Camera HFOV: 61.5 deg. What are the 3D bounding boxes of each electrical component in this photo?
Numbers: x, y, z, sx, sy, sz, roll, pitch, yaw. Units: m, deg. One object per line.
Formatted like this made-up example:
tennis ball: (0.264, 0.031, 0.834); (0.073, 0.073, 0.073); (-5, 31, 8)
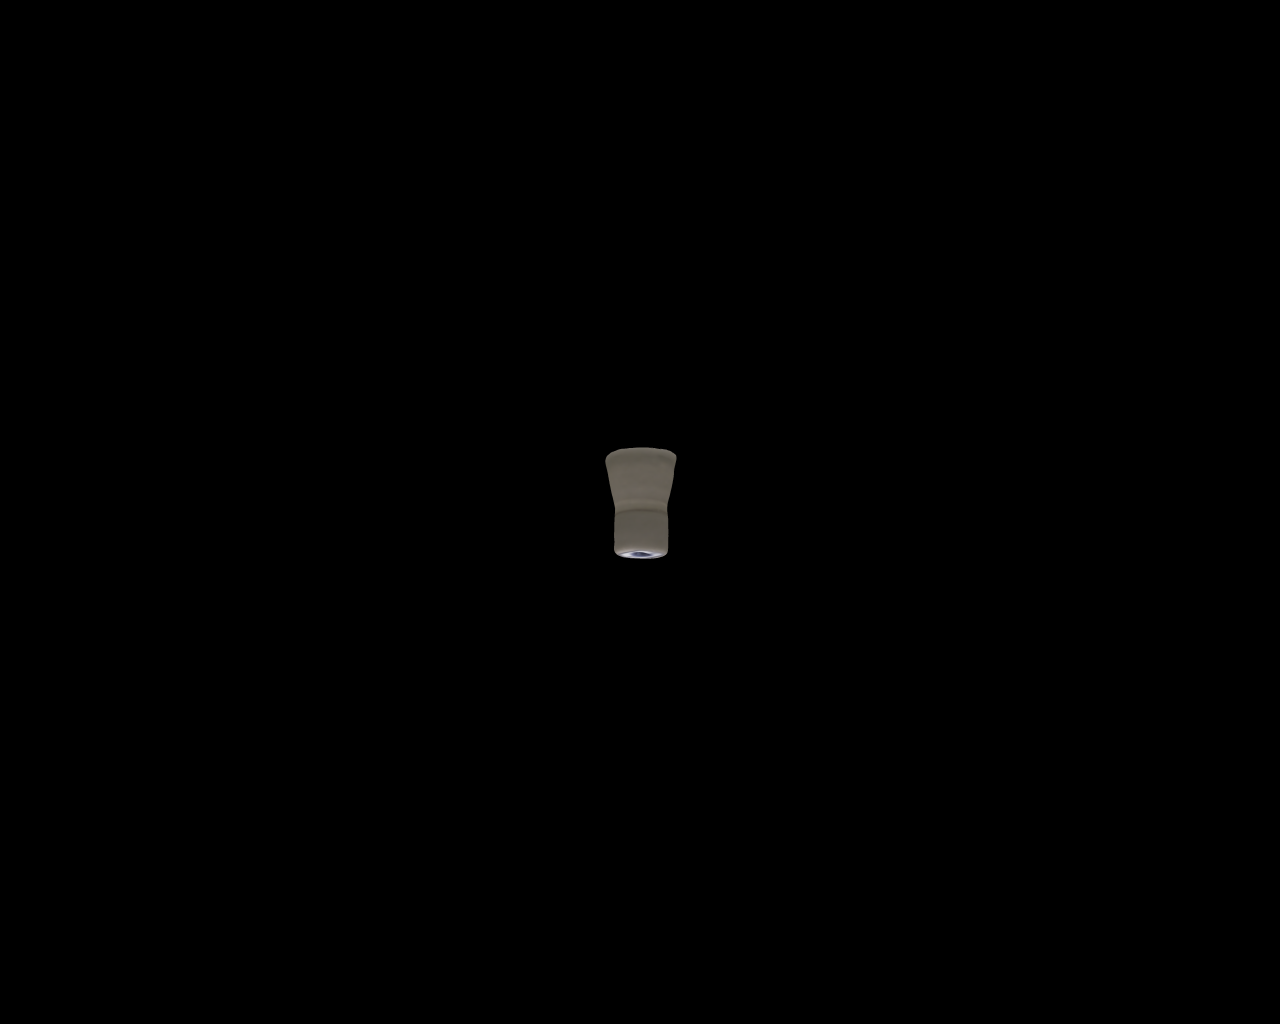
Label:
electrical component: (0.001, -0.003, 0.650); (0.044, 0.065, 0.044); (0, -13, 0)
